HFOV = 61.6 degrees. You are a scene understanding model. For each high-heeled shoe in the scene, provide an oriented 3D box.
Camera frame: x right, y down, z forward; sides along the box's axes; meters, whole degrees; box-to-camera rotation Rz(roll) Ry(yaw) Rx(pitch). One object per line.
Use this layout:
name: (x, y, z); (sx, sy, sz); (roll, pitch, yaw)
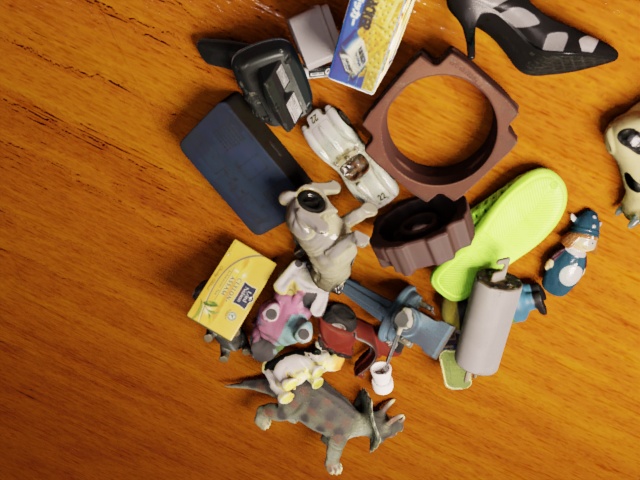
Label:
high-heeled shoe: (0.298, -0.316, 0.755); (0.249, 0.086, 0.145); (1, 87, -8)

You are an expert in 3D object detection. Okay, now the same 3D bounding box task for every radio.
radio: (-0.125, -0.127, 0.944); (0.131, 0.073, 0.229); (-32, 106, 27)

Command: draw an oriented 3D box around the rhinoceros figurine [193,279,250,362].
rhinoceros figurine: (-0.200, 0.164, 1.108); (0.073, 0.112, 0.190); (-17, 127, 4)

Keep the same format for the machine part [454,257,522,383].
machine part: (0.280, 0.137, 0.899); (0.079, 0.079, 0.243); (10, 114, 8)

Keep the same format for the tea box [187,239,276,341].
tea box: (-0.168, 0.096, 1.023); (0.098, 0.169, 0.068); (30, 163, -5)

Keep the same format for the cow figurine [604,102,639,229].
cow figurine: (0.489, -0.102, 0.801); (0.127, 0.085, 0.194); (-32, 110, 20)

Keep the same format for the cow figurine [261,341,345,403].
cow figurine: (-0.034, 0.260, 1.116); (0.098, 0.167, 0.068); (41, 135, 37)

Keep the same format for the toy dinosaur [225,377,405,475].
toy dinosaur: (-0.010, 0.360, 1.167); (0.405, 0.131, 0.192); (26, 109, 4)

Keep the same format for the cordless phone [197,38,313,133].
cordless phone: (-0.113, -0.257, 0.869); (0.184, 0.089, 0.146); (21, 158, 29)

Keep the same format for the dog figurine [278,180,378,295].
dog figurine: (-0.009, 0.005, 0.917); (0.172, 0.121, 0.190); (33, 137, 2)

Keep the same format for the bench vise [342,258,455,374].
bench vise: (0.123, 0.128, 0.969); (0.241, 0.223, 0.128); (31, 101, 25)

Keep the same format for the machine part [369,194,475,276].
machine part: (0.168, -0.015, 0.880); (0.179, 0.179, 0.056); (-17, 117, 21)

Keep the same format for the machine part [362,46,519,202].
machine part: (0.184, -0.177, 0.832); (0.201, 0.087, 0.201); (38, 120, -7)

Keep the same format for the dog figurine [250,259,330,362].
dog figurine: (-0.072, 0.148, 1.072); (0.108, 0.191, 0.219); (29, 155, -7)

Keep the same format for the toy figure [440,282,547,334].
toy figure: (0.308, 0.114, 0.968); (0.180, 0.082, 0.089); (-18, 102, 27)

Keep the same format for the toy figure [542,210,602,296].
toy figure: (0.428, 0.023, 0.903); (0.064, 0.058, 0.154); (-3, 125, -29)

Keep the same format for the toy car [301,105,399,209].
toy car: (0.052, -0.137, 0.903); (0.073, 0.056, 0.201); (-36, 106, 28)

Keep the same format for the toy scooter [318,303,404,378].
toy scooter: (0.069, 0.212, 1.082); (0.184, 0.075, 0.135); (22, 118, -3)

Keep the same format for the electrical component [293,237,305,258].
electrical component: (-0.003, -0.002, 1.002); (0.078, 0.045, 0.102); (25, 129, -35)
